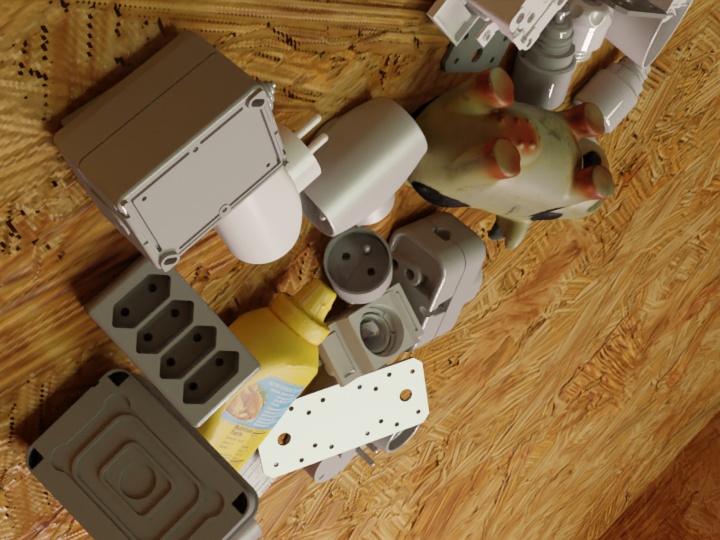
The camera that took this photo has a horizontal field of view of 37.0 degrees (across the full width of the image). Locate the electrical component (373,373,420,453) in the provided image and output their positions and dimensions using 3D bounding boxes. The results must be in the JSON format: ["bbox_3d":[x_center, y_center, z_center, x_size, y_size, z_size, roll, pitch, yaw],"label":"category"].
[{"bbox_3d":[0.018,0.119,0.899,0.066,0.055,0.048,-50,155,3],"label":"electrical component"}]

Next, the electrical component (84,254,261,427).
[{"bbox_3d":[-0.104,0.035,0.579,0.047,0.083,0.076,-43,-168,-12],"label":"electrical component"}]

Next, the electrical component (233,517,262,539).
[{"bbox_3d":[-0.110,0.216,0.850,0.065,0.044,0.044,-41,154,-28],"label":"electrical component"}]

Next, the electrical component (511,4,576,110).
[{"bbox_3d":[0.126,-0.144,0.724,0.040,0.040,0.078,-32,150,-31],"label":"electrical component"}]

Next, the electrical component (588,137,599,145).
[{"bbox_3d":[0.150,-0.089,0.834,0.077,0.044,0.079,-36,152,-25],"label":"electrical component"}]

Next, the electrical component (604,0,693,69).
[{"bbox_3d":[0.211,-0.196,0.759,0.099,0.064,0.099,-37,152,-23],"label":"electrical component"}]

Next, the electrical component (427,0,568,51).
[{"bbox_3d":[0.080,-0.160,0.602,0.081,0.064,0.042,-52,155,6],"label":"electrical component"}]

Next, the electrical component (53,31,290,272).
[{"bbox_3d":[-0.081,-0.060,0.487,0.096,0.061,0.061,-42,154,-14],"label":"electrical component"}]

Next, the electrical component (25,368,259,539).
[{"bbox_3d":[-0.121,0.119,0.606,0.078,0.113,0.057,-45,172,-9],"label":"electrical component"}]

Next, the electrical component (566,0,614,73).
[{"bbox_3d":[0.152,-0.162,0.747,0.035,0.035,0.061,-32,152,-32],"label":"electrical component"}]

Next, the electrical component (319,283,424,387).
[{"bbox_3d":[0.000,0.047,0.760,0.081,0.042,0.064,-30,-175,-35],"label":"electrical component"}]

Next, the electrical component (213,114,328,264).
[{"bbox_3d":[-0.048,-0.052,0.570,0.079,0.044,0.077,-43,154,-12],"label":"electrical component"}]

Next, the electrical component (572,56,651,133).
[{"bbox_3d":[0.203,-0.144,0.846,0.078,0.040,0.040,-48,155,-2],"label":"electrical component"}]

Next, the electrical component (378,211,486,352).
[{"bbox_3d":[0.051,0.007,0.798,0.059,0.054,0.095,-24,146,-41],"label":"electrical component"}]

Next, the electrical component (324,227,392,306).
[{"bbox_3d":[0.000,0.000,0.715,0.043,0.043,0.081,-47,173,-5],"label":"electrical component"}]

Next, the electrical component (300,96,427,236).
[{"bbox_3d":[0.000,-0.053,0.645,0.077,0.044,0.079,-43,154,-13],"label":"electrical component"}]

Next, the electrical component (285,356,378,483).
[{"bbox_3d":[-0.013,0.122,0.832,0.052,0.074,0.138,-32,150,-32],"label":"electrical component"}]
